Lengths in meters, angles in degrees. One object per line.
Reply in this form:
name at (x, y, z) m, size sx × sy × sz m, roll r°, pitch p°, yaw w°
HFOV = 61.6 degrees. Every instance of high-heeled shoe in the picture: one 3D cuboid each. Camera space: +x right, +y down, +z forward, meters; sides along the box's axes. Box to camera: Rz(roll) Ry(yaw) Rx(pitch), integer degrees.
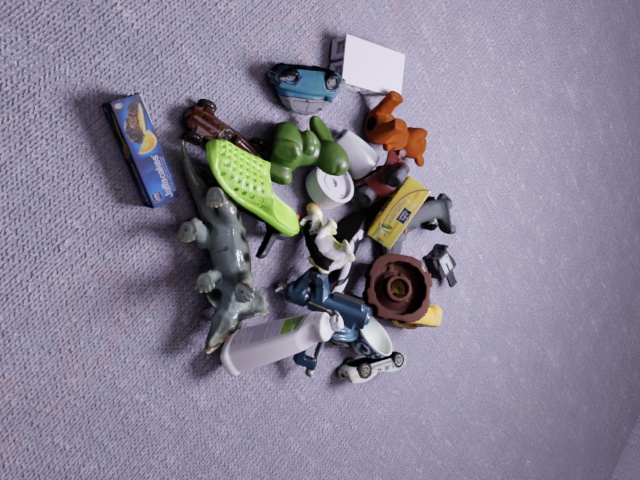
high-heeled shoe at (0.070, 0.049, 1.298) m, size 0.249 × 0.086 × 0.145 m, roll -47°, pitch 127°, yaw -20°

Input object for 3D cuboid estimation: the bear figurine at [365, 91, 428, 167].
bear figurine at (0.211, -0.265, 1.330) m, size 0.196 × 0.132 × 0.120 m, roll 14°, pitch 62°, yaw -31°

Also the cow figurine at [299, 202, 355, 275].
cow figurine at (-0.003, -0.004, 1.210) m, size 0.098 × 0.167 × 0.068 m, roll -34°, pitch 155°, yaw -5°

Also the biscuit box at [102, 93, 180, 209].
biscuit box at (-0.323, -0.159, 0.978) m, size 0.059 × 0.063 × 0.202 m, roll -29°, pitch 112°, yaw -29°

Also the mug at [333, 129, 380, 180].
mug at (0.068, -0.201, 1.268) m, size 0.109 × 0.081 × 0.107 m, roll -38°, pitch 113°, yaw 9°

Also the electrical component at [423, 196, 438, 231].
electrical component at (0.297, -0.077, 1.470) m, size 0.078 × 0.045 × 0.102 m, roll 5°, pitch 93°, yaw -39°

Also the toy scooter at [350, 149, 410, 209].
toy scooter at (0.150, -0.155, 1.284) m, size 0.075 × 0.184 × 0.135 m, roll 42°, pitch 49°, yaw -19°

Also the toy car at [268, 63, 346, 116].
toy car at (-0.031, -0.320, 1.157) m, size 0.161 × 0.109 × 0.102 m, roll -6°, pitch 118°, yaw -28°

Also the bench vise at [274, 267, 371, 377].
bench vise at (-0.012, 0.190, 1.205) m, size 0.224 × 0.129 × 0.240 m, roll 17°, pitch 103°, yaw -4°

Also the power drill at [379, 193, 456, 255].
power drill at (0.245, -0.033, 1.399) m, size 0.207 × 0.086 × 0.231 m, roll -10°, pitch 97°, yaw -11°

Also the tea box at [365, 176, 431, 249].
tea box at (0.184, -0.066, 1.292) m, size 0.068 × 0.098 × 0.169 m, roll 36°, pitch 92°, yaw -2°

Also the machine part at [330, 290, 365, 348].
machine part at (0.060, 0.193, 1.315) m, size 0.039 × 0.084 × 0.138 m, roll 3°, pitch 104°, yaw -60°

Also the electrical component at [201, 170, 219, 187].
electrical component at (-0.201, -0.114, 1.102) m, size 0.063 × 0.021 × 0.094 m, roll -49°, pitch 122°, yaw -22°

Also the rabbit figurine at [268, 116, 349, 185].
rabbit figurine at (-0.022, -0.185, 1.158) m, size 0.170 × 0.121 × 0.159 m, roll 14°, pitch 43°, yaw -10°

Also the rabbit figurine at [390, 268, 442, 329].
rabbit figurine at (0.232, 0.143, 1.428) m, size 0.162 × 0.122 × 0.173 m, roll 18°, pitch 71°, yaw -28°

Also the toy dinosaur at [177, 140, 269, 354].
toy dinosaur at (-0.192, 0.014, 1.063) m, size 0.131 × 0.192 × 0.404 m, roll -9°, pitch 87°, yaw 0°

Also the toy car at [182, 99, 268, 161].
toy car at (-0.184, -0.198, 1.081) m, size 0.202 × 0.053 × 0.089 m, roll 33°, pitch 66°, yaw -33°

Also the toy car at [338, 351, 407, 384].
toy car at (0.138, 0.323, 1.385) m, size 0.202 × 0.074 × 0.056 m, roll -7°, pitch 96°, yaw -36°

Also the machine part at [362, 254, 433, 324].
machine part at (0.188, 0.119, 1.317) m, size 0.179 × 0.056 × 0.179 m, roll 2°, pitch 79°, yaw -12°

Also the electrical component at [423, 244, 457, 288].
electrical component at (0.349, 0.077, 1.528) m, size 0.075 × 0.048 × 0.119 m, roll -44°, pitch 120°, yaw -24°
